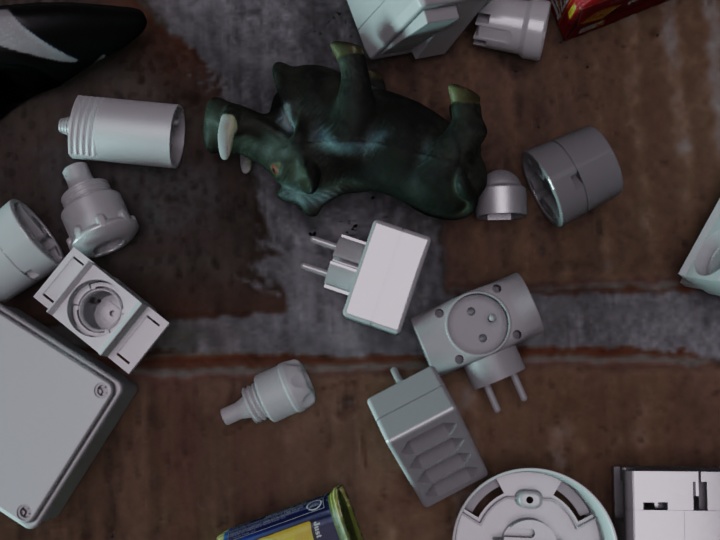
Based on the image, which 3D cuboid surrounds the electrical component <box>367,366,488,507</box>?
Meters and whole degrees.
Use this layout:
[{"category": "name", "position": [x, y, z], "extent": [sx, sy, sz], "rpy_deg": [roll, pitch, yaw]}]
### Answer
[{"category": "electrical component", "position": [0.037, 0.094, 0.689], "extent": [0.047, 0.083, 0.075], "rpy_deg": [-28, 45, -1]}]

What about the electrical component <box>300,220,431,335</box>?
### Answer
[{"category": "electrical component", "position": [0.000, 0.000, 0.709], "extent": [0.077, 0.047, 0.065], "rpy_deg": [19, 85, 3]}]

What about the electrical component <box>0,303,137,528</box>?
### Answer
[{"category": "electrical component", "position": [-0.222, 0.093, 0.704], "extent": [0.109, 0.056, 0.108], "rpy_deg": [31, 86, 5]}]

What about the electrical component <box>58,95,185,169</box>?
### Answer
[{"category": "electrical component", "position": [-0.163, -0.094, 0.728], "extent": [0.081, 0.043, 0.043], "rpy_deg": [6, 84, 3]}]

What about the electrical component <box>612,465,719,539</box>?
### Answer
[{"category": "electrical component", "position": [0.209, 0.154, 0.681], "extent": [0.089, 0.050, 0.055], "rpy_deg": [0, 84, 2]}]

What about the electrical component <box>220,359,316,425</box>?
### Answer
[{"category": "electrical component", "position": [-0.062, 0.085, 0.709], "extent": [0.061, 0.035, 0.035], "rpy_deg": [-24, 83, 3]}]

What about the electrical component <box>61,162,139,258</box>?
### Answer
[{"category": "electrical component", "position": [-0.181, -0.042, 0.724], "extent": [0.048, 0.048, 0.062], "rpy_deg": [-26, 76, 0]}]

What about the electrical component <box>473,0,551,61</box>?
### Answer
[{"category": "electrical component", "position": [0.103, -0.165, 0.727], "extent": [0.046, 0.040, 0.040], "rpy_deg": [12, 84, 9]}]

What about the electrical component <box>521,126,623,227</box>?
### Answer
[{"category": "electrical component", "position": [0.140, -0.063, 0.707], "extent": [0.047, 0.055, 0.055], "rpy_deg": [-26, 83, -4]}]

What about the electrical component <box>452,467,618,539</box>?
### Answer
[{"category": "electrical component", "position": [0.107, 0.173, 0.677], "extent": [0.099, 0.064, 0.099], "rpy_deg": [0, 84, 2]}]

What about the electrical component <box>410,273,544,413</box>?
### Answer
[{"category": "electrical component", "position": [0.083, 0.053, 0.701], "extent": [0.077, 0.044, 0.079], "rpy_deg": [-23, 84, 0]}]

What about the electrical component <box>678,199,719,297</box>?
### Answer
[{"category": "electrical component", "position": [0.269, -0.033, 0.691], "extent": [0.063, 0.079, 0.121], "rpy_deg": [31, 86, -17]}]

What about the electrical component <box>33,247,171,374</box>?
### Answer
[{"category": "electrical component", "position": [-0.166, 0.028, 0.705], "extent": [0.081, 0.064, 0.042], "rpy_deg": [38, 85, 5]}]

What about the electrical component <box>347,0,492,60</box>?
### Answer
[{"category": "electrical component", "position": [0.037, -0.176, 0.707], "extent": [0.062, 0.096, 0.061], "rpy_deg": [-16, 82, -28]}]

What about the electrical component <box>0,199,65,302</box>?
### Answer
[{"category": "electrical component", "position": [-0.233, -0.012, 0.718], "extent": [0.047, 0.055, 0.055], "rpy_deg": [-36, 83, 2]}]
